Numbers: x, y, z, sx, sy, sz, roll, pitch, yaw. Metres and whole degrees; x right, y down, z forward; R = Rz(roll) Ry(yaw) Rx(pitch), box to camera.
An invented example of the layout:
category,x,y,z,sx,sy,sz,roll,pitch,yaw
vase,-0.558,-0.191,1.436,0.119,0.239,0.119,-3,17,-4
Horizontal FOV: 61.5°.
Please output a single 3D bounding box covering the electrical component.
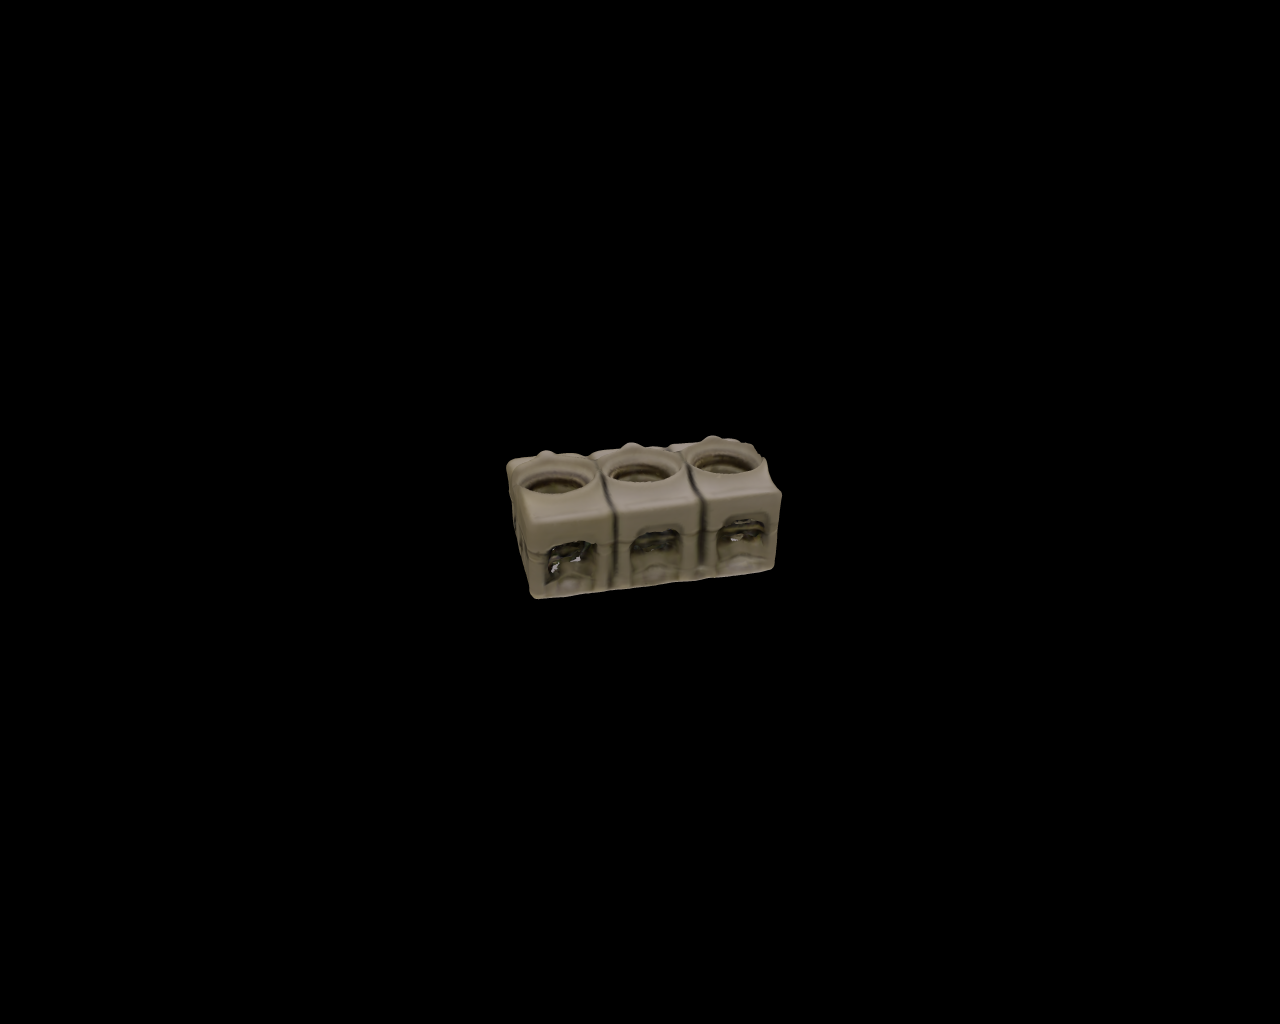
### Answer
category,x,y,z,sx,sy,sz,roll,pitch,yaw
electrical component,0.001,-0.003,0.650,0.150,0.061,0.090,-6,28,-12
